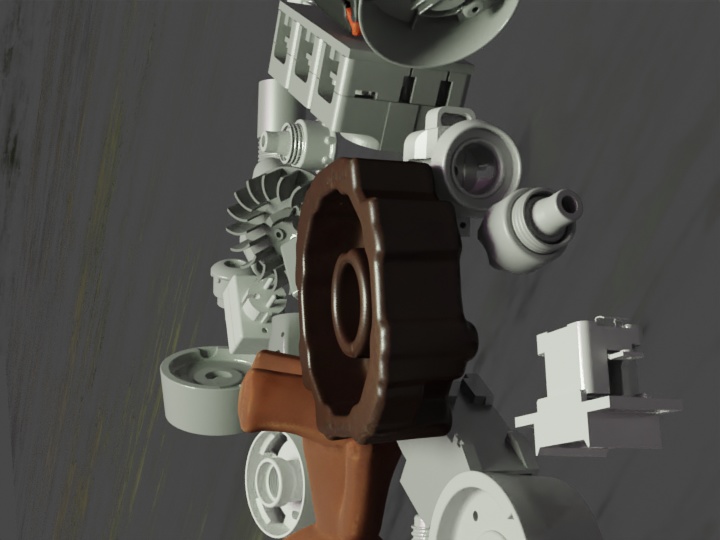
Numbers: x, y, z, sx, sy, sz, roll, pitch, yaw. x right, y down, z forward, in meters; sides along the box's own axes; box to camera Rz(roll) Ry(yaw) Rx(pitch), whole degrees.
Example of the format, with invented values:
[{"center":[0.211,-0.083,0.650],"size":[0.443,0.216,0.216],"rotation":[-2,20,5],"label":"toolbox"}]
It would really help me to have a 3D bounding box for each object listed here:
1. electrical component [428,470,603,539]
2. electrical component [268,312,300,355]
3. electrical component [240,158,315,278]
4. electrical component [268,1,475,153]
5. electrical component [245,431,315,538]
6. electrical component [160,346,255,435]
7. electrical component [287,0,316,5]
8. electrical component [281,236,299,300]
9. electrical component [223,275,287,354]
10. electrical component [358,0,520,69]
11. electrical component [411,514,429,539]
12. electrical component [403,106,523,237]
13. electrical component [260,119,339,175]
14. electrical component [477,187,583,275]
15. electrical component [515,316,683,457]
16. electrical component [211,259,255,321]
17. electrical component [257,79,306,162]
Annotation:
[{"center":[0.086,0.158,0.558],"size":[0.108,0.060,0.108],"rotation":[-177,90,-67],"label":"electrical component"},{"center":[-0.058,0.081,0.918],"size":[0.079,0.043,0.077],"rotation":[152,118,-63],"label":"electrical component"},{"center":[-0.070,-0.048,0.945],"size":[0.059,0.054,0.095],"rotation":[-123,42,-53],"label":"electrical component"},{"center":[0.002,-0.135,0.744],"size":[0.150,0.089,0.061],"rotation":[-131,48,-57],"label":"electrical component"},{"center":[-0.051,0.175,0.897],"size":[0.099,0.064,0.099],"rotation":[-6,83,52],"label":"electrical component"},{"center":[-0.134,0.119,1.014],"size":[0.108,0.108,0.060],"rotation":[-142,52,-62],"label":"electrical component"},{"center":[-0.026,-0.182,0.858],"size":[0.095,0.054,0.059],"rotation":[-131,48,-58],"label":"electrical component"},{"center":[0.000,0.000,0.768],"size":[0.076,0.083,0.047],"rotation":[-30,51,17],"label":"electrical component"},{"center":[-0.091,0.033,0.993],"size":[0.076,0.047,0.065],"rotation":[128,139,-53],"label":"electrical component"},{"center":[0.047,-0.174,0.638],"size":[0.099,0.099,0.064],"rotation":[128,145,-53],"label":"electrical component"},{"center":[0.045,0.182,0.675],"size":[0.040,0.040,0.078],"rotation":[167,105,-66],"label":"electrical component"},{"center":[0.061,-0.059,0.643],"size":[0.057,0.058,0.078],"rotation":[-174,86,-69],"label":"electrical component"},{"center":[-0.051,-0.104,0.897],"size":[0.048,0.062,0.048],"rotation":[-177,90,-67],"label":"electrical component"},{"center":[0.095,-0.024,0.579],"size":[0.062,0.043,0.043],"rotation":[144,125,-59],"label":"electrical component"},{"center":[0.115,0.058,0.529],"size":[0.081,0.042,0.063],"rotation":[149,124,-62],"label":"electrical component"},{"center":[-0.126,0.022,1.080],"size":[0.048,0.048,0.062],"rotation":[-134,44,-59],"label":"electrical component"},{"center":[-0.070,-0.127,0.966],"size":[0.043,0.043,0.081],"rotation":[177,95,-66],"label":"electrical component"}]
